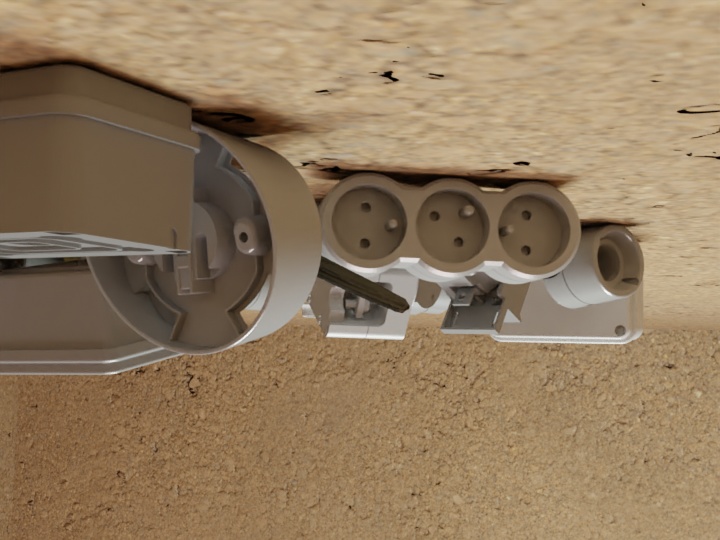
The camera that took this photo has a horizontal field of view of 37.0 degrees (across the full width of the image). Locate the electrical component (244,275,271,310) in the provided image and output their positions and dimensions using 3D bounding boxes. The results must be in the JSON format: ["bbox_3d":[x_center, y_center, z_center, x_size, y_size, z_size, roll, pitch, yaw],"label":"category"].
[{"bbox_3d":[-0.127,0.014,1.032,0.138,0.052,0.074,-3,174,43],"label":"electrical component"}]

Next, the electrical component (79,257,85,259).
[{"bbox_3d":[-0.186,0.016,0.823,0.048,0.099,0.100,-10,178,-14],"label":"electrical component"}]

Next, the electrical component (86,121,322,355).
[{"bbox_3d":[-0.068,-0.014,0.460,0.099,0.099,0.064,-1,-179,28],"label":"electrical component"}]

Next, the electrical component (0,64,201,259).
[{"bbox_3d":[-0.126,-0.037,0.409,0.113,0.057,0.078,-1,175,28],"label":"electrical component"}]

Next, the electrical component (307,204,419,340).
[{"bbox_3d":[0.000,0.000,0.648,0.056,0.050,0.089,3,-155,-19],"label":"electrical component"}]

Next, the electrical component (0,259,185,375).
[{"bbox_3d":[-0.151,0.023,0.617,0.109,0.056,0.109,-3,-175,28],"label":"electrical component"}]

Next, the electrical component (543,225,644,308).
[{"bbox_3d":[0.160,-0.003,0.737,0.055,0.055,0.047,5,170,-33],"label":"electrical component"}]

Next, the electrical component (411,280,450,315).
[{"bbox_3d":[0.039,0.010,0.931,0.074,0.052,0.138,5,174,-25],"label":"electrical component"}]

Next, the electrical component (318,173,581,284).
[{"bbox_3d":[0.043,-0.019,0.588,0.138,0.052,0.074,2,175,-8],"label":"electrical component"}]

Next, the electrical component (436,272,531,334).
[{"bbox_3d":[0.072,-0.003,0.654,0.042,0.081,0.064,-4,144,43],"label":"electrical component"}]

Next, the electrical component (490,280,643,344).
[{"bbox_3d":[0.156,0.016,0.821,0.113,0.078,0.057,0,178,23],"label":"electrical component"}]

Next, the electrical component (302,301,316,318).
[{"bbox_3d":[-0.028,0.017,1.014,0.050,0.055,0.089,1,175,4],"label":"electrical component"}]
